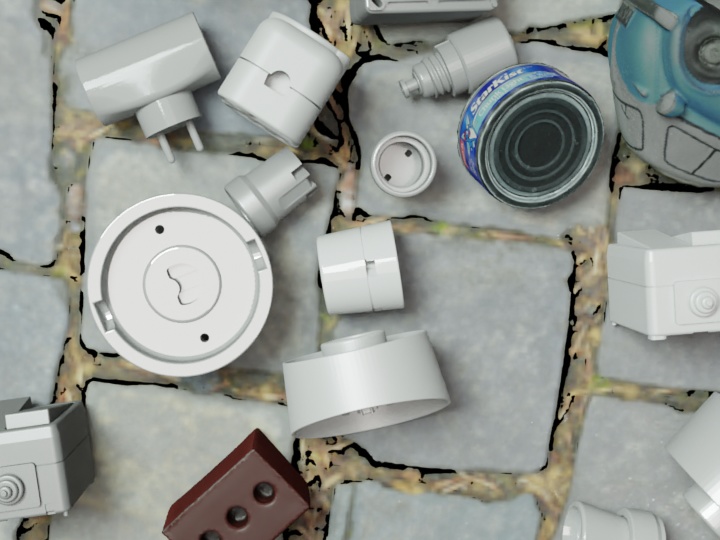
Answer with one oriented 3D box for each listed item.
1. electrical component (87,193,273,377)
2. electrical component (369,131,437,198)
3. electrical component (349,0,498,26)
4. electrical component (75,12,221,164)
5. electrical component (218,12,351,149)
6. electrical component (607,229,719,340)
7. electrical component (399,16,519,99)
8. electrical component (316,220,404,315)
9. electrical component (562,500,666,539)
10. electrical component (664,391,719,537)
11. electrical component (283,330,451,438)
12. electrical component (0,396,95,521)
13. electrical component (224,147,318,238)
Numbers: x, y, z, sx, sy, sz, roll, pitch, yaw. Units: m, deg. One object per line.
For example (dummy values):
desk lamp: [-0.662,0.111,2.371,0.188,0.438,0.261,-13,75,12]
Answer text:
electrical component: [-0.107,0.007,0.656,0.108,0.060,0.108,0,94,-4]
electrical component: [0.025,-0.065,0.667,0.040,0.046,0.040,0,94,-4]
electrical component: [0.042,-0.184,0.656,0.096,0.061,0.061,-4,95,-11]
electrical component: [-0.121,-0.105,0.655,0.077,0.044,0.079,-23,95,-2]
electrical component: [-0.044,-0.111,0.634,0.054,0.095,0.059,32,91,-6]
electrical component: [0.195,0.006,0.659,0.062,0.096,0.061,-4,94,-4]
electrical component: [0.062,-0.127,0.668,0.078,0.040,0.040,-24,95,-1]
electrical component: [0.000,0.000,0.667,0.047,0.055,0.055,-9,95,1]
electrical component: [0.163,0.175,0.695,0.055,0.045,0.045,9,93,-5]
electrical component: [0.237,0.136,0.669,0.060,0.108,0.108,-43,96,6]
electrical component: [0.003,0.071,0.652,0.099,0.099,0.064,-13,89,-3]
electrical component: [-0.200,0.111,0.639,0.062,0.096,0.061,-8,94,-3]
electrical component: [-0.054,-0.049,0.667,0.046,0.040,0.040,-37,96,-6]
